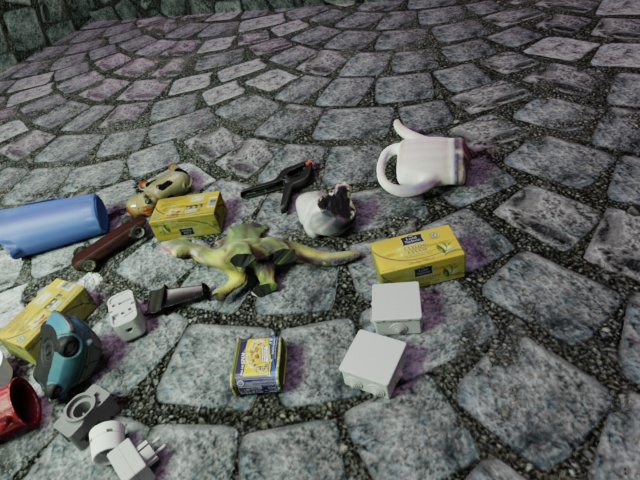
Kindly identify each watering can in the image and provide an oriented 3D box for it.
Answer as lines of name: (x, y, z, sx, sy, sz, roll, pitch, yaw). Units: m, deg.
watering can: (0.262, -0.221, 1.295, 0.224, 0.101, 0.356, 1, 41, 15)

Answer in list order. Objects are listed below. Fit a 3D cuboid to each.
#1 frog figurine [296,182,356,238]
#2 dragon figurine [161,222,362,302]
frog figurine: (0.004, -0.061, 1.203, 0.157, 0.121, 0.140, -24, 30, 52)
dragon figurine: (-0.137, 0.012, 1.143, 0.411, 0.119, 0.247, -6, 31, -17)
